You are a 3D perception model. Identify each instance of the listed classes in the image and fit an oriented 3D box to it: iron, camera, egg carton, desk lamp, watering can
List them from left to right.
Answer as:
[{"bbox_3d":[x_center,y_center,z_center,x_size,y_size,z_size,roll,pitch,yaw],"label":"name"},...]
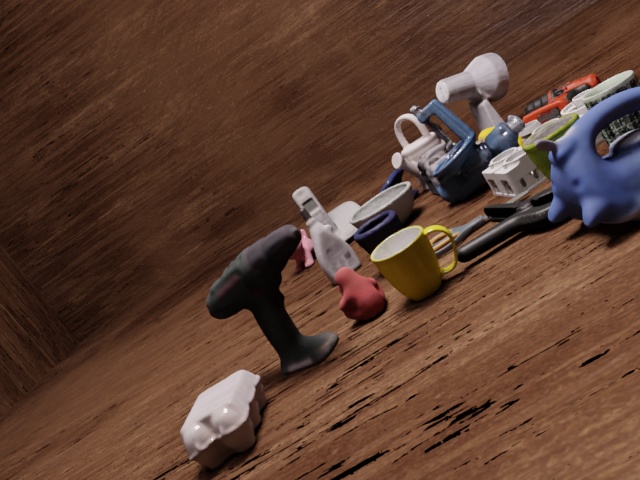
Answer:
[{"bbox_3d":[-0.133,0.250,0.814,0.107,0.069,0.150,-32,11,9],"label":"egg carton"},{"bbox_3d":[0.252,-0.227,1.445,0.100,0.194,0.173,-26,13,37],"label":"watering can"},{"bbox_3d":[0.306,-0.181,1.327,0.137,0.101,0.143,-35,10,-4],"label":"camera"},{"bbox_3d":[0.399,-0.340,1.448,0.203,0.214,0.117,-37,11,-16],"label":"desk lamp"},{"bbox_3d":[0.388,-0.124,0.703,0.258,0.141,0.118,-35,11,-5],"label":"iron"}]

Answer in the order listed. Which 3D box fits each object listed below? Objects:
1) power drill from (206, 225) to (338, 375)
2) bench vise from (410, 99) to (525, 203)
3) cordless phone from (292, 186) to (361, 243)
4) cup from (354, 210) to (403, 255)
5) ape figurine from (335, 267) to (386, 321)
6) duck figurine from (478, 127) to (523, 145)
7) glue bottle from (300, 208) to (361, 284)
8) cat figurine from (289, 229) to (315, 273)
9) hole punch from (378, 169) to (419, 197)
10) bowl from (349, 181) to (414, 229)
[{"bbox_3d":[-0.067,0.101,0.902,0.229,0.208,0.076,-27,13,33],"label":"power drill"},{"bbox_3d":[0.293,-0.207,1.153,0.207,0.220,0.121,-32,11,12],"label":"bench vise"},{"bbox_3d":[0.026,-0.075,1.480,0.148,0.185,0.094,-37,11,-16],"label":"cordless phone"},{"bbox_3d":[0.121,0.004,1.074,0.091,0.095,0.117,-34,10,0],"label":"cup"},{"bbox_3d":[0.059,0.082,0.923,0.078,0.092,0.076,-36,11,-7],"label":"ape figurine"},{"bbox_3d":[0.383,-0.205,1.241,0.104,0.086,0.077,-30,11,23],"label":"duck figurine"},{"bbox_3d":[0.011,0.004,1.197,0.078,0.173,0.037,-38,11,-19],"label":"glue bottle"},{"bbox_3d":[-0.059,0.017,1.512,0.067,0.118,0.128,-26,13,38],"label":"cat figurine"},{"bbox_3d":[0.181,-0.121,1.470,0.101,0.091,0.109,-25,14,41],"label":"hole punch"},{"bbox_3d":[0.155,-0.061,1.323,0.167,0.075,0.167,-33,10,7],"label":"bowl"}]
